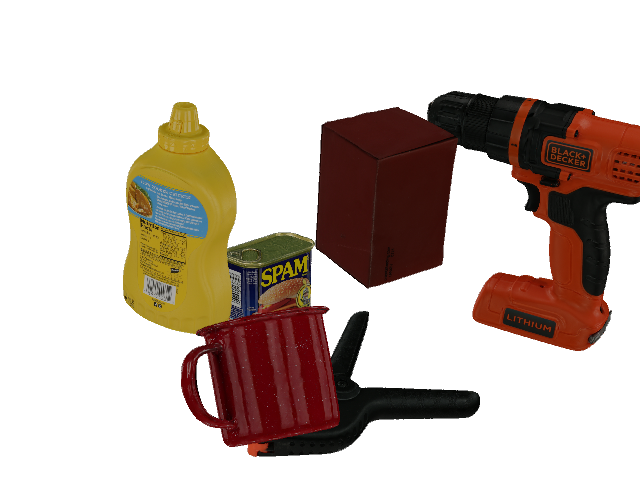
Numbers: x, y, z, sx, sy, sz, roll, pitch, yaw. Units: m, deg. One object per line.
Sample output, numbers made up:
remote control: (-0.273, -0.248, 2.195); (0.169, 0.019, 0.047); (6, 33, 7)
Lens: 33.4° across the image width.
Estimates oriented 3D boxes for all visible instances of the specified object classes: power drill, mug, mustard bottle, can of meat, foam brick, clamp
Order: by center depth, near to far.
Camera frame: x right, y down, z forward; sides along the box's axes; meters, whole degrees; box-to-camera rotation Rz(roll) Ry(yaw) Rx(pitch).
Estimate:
foam brick: (0.033, -0.024, 0.564); (0.052, 0.078, 0.051); (-16, 35, -30)
mug: (-0.042, 0.094, 0.720); (0.117, 0.081, 0.093); (-3, -12, -42)
power drill: (0.163, -0.017, 0.820); (0.185, 0.188, 0.057); (17, 34, 26)
mustard bottle: (-0.116, -0.021, 0.880); (0.096, 0.192, 0.058); (20, 31, 25)
clamp: (0.029, 0.143, 0.953); (0.165, 0.036, 0.209); (29, 40, 34)
can of meat: (-0.054, 0.046, 1.128); (0.058, 0.084, 0.101); (18, 26, 40)
